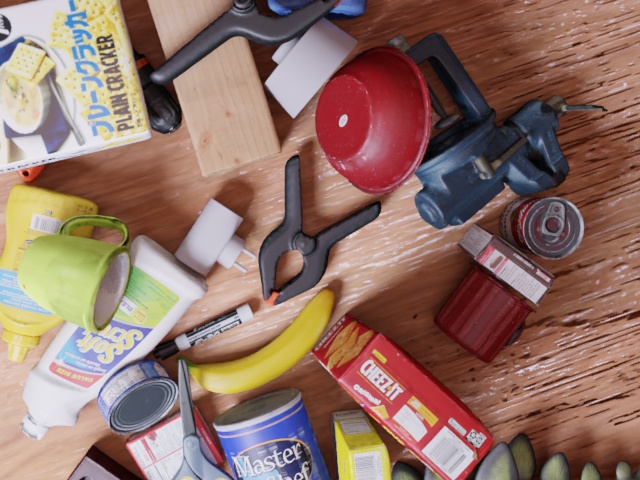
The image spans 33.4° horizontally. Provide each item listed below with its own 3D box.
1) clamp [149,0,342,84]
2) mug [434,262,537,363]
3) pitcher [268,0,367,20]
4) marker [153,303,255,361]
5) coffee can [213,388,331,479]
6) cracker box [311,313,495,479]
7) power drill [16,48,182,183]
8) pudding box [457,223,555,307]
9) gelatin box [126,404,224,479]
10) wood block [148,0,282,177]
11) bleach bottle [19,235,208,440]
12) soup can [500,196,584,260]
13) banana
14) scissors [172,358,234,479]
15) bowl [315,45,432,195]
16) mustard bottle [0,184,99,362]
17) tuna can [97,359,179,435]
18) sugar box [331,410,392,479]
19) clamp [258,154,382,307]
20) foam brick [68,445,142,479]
[{"bbox_3d":[-0.084,-0.255,1.090,0.210,0.036,0.164,-9,95,3],"label":"clamp"},{"bbox_3d":[0.191,0.090,1.215,0.117,0.093,0.081,33,95,-42],"label":"mug"},{"bbox_3d":[-0.007,-0.366,1.152,0.144,0.149,0.243,1,96,-21],"label":"pitcher"},{"bbox_3d":[-0.133,0.106,1.212,0.121,0.020,0.020,-25,95,-4],"label":"marker"},{"bbox_3d":[-0.047,0.249,1.186,0.102,0.103,0.140,-20,95,-4],"label":"coffee can"},{"bbox_3d":[0.083,0.161,1.138,0.164,0.214,0.072,43,87,-7],"label":"cracker box"},{"bbox_3d":[-0.269,-0.149,1.167,0.187,0.057,0.184,-40,92,-5],"label":"power drill"},{"bbox_3d":[0.207,0.026,1.193,0.090,0.113,0.039,35,93,-6],"label":"pudding box"},{"bbox_3d":[-0.165,0.239,1.212,0.089,0.030,0.073,-29,97,-4],"label":"gelatin box"},{"bbox_3d":[-0.115,-0.180,1.162,0.090,0.091,0.206,-18,94,-4],"label":"wood block"},{"bbox_3d":[-0.239,0.120,1.183,0.102,0.068,0.251,38,92,-5],"label":"bleach bottle"},{"bbox_3d":[0.247,-0.016,1.199,0.068,0.102,0.068,0,93,-6],"label":"soup can"},{"bbox_3d":[-0.062,0.125,1.211,0.197,0.037,0.069,-25,96,-4],"label":"banana"},{"bbox_3d":[-0.125,0.234,1.190,0.096,0.016,0.202,8,98,-14],"label":"scissors"},{"bbox_3d":[0.044,-0.129,1.144,0.055,0.162,0.162,-2,94,-40],"label":"bowl"},{"bbox_3d":[-0.311,0.040,1.172,0.096,0.058,0.191,14,91,-8],"label":"mustard bottle"},{"bbox_3d":[-0.201,0.173,1.177,0.086,0.086,0.034,-40,57,-2],"label":"tuna can"},{"bbox_3d":[0.043,0.248,1.158,0.048,0.176,0.093,-5,93,-8],"label":"sugar box"},{"bbox_3d":[-0.008,0.001,1.209,0.120,0.039,0.171,21,95,0],"label":"clamp"},{"bbox_3d":[-0.242,0.277,1.195,0.078,0.051,0.053,36,90,-6],"label":"foam brick"}]
